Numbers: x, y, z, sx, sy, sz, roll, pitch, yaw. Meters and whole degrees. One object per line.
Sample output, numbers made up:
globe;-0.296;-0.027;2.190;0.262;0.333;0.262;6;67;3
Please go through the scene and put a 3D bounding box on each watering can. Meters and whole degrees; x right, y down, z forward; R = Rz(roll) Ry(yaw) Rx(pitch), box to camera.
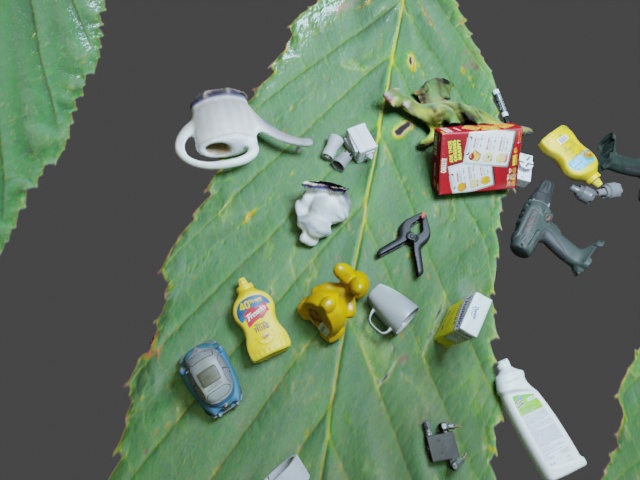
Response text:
watering can;-0.206;-0.293;1.342;0.348;0.102;0.228;-11;68;-8

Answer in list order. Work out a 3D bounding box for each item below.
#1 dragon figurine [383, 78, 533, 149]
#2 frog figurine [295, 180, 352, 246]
dragon figurine;0.369;-0.373;1.434;0.411;0.119;0.248;-3;59;-15
frog figurine;0.004;-0.064;1.280;0.137;0.124;0.158;7;103;-11
